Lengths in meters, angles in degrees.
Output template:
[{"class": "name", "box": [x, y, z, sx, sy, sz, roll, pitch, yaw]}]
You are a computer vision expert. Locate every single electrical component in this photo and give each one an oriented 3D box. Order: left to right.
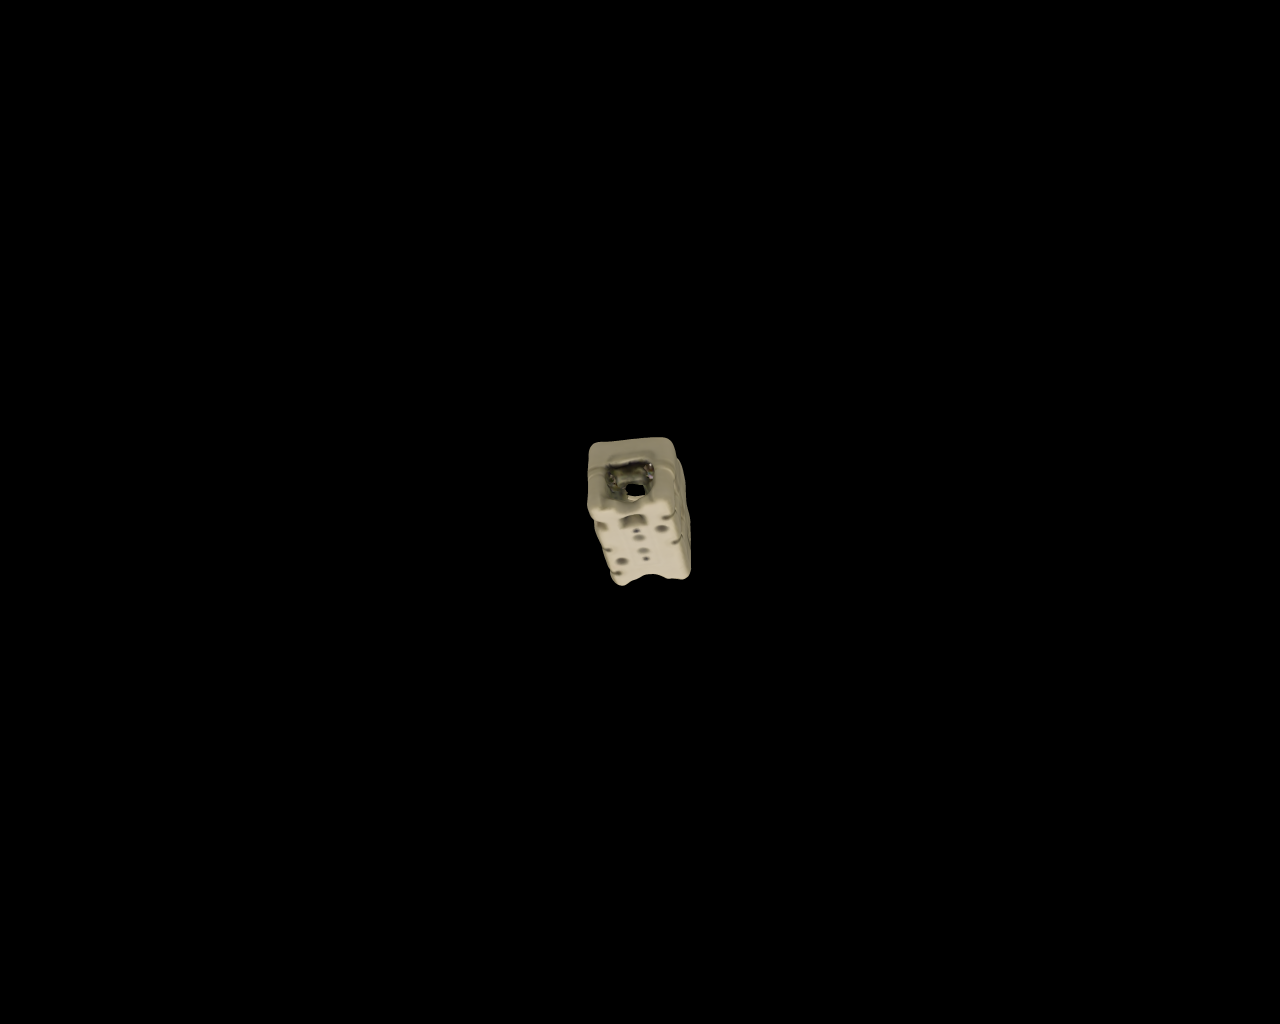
[{"class": "electrical component", "box": [0.001, -0.003, 0.650, 0.050, 0.056, 0.089, -6, -36, 8]}]
